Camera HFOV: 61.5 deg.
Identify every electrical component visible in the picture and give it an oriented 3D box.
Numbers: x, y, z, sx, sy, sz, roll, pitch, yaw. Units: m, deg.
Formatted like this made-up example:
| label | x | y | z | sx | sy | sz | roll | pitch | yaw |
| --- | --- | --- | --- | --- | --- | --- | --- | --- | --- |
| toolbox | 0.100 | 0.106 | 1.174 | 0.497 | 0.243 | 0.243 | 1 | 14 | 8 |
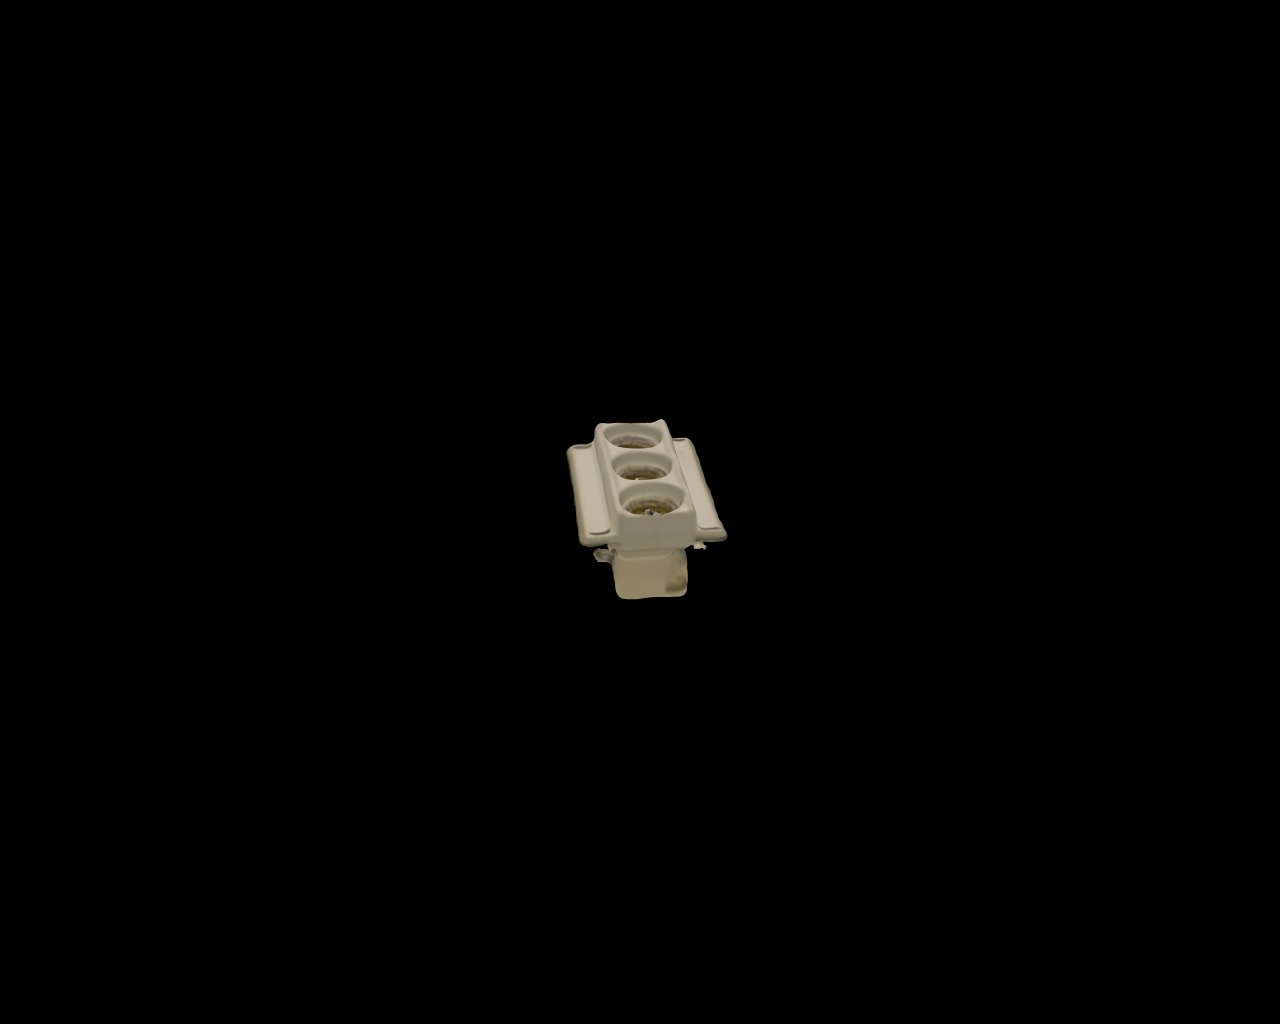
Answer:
| label | x | y | z | sx | sy | sz | roll | pitch | yaw |
| --- | --- | --- | --- | --- | --- | --- | --- | --- | --- |
| electrical component | 0.001 | -0.003 | 0.650 | 0.079 | 0.063 | 0.121 | -4 | 30 | -6 |
